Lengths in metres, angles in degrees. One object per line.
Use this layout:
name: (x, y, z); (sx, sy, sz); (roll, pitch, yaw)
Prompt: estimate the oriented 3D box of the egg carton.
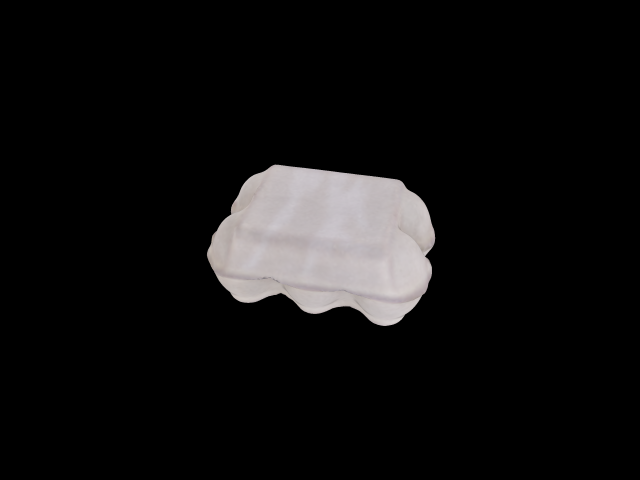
egg carton: (0.004, 0.001, 0.400); (0.150, 0.069, 0.107); (7, 39, 9)
